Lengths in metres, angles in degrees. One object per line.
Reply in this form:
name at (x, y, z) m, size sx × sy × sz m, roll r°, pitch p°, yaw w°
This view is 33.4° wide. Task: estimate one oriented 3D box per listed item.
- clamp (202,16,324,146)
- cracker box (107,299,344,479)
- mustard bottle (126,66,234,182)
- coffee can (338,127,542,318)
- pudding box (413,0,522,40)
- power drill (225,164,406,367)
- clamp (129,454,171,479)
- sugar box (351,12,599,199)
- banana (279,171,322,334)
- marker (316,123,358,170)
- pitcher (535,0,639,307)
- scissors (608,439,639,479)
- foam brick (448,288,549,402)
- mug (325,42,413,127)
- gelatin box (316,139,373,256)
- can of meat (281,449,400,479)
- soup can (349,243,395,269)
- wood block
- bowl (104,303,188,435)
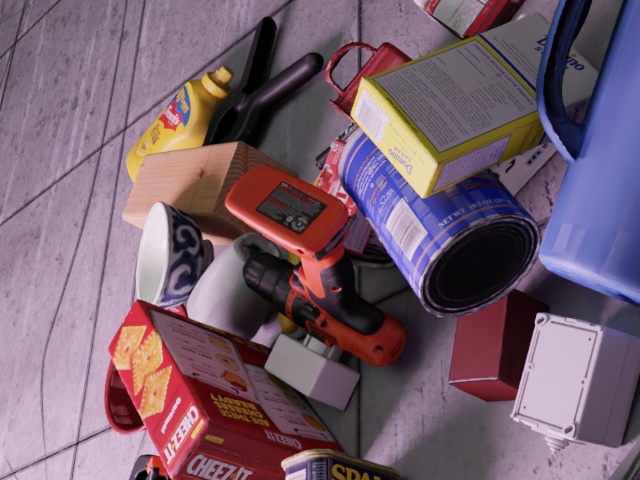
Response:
clamp at (-0.088, -0.175, 1.314) m, size 0.210 × 0.036 × 0.165 m, roll -51°, pitch 36°, yaw 15°
cracker box at (-0.089, 0.154, 0.987) m, size 0.072 × 0.164 × 0.214 m, roll -58°, pitch 35°, yaw 11°
mustard bottle at (-0.176, -0.151, 1.393) m, size 0.192 × 0.058 × 0.096 m, roll -47°, pitch 35°, yaw 20°
coffee can at (0.089, -0.025, 0.819) m, size 0.103 × 0.102 × 0.140 m, roll -49°, pitch 48°, yaw 19°
pudding box at (0.151, -0.246, 1.055) m, size 0.090 × 0.039 × 0.114 m, roll -53°, pitch 38°, yaw 12°
power drill at (-0.017, 0.019, 0.925) m, size 0.185 × 0.187 × 0.057 m, roll 26°, pitch 66°, yaw 32°
clamp at (-0.189, 0.288, 1.111) m, size 0.172 × 0.039 × 0.120 m, roll -56°, pitch 39°, yaw 46°
sugar box at (0.121, -0.103, 0.789) m, size 0.093 × 0.175 × 0.048 m, roll 53°, pitch 148°, yaw 25°
banana at (-0.007, -0.002, 1.082) m, size 0.070 × 0.037 × 0.198 m, roll 171°, pitch 118°, yaw -85°
marker at (0.038, -0.116, 1.130) m, size 0.121 × 0.020 × 0.020 m, roll -44°, pitch 39°, yaw 26°
pitcher at (0.234, -0.080, 0.743) m, size 0.149 × 0.144 × 0.243 m, roll 23°, pitch 91°, yaw 41°
scissors at (0.162, 0.213, 0.753) m, size 0.096 × 0.016 × 0.202 m, roll 17°, pitch 82°, yaw 50°
foam brick at (0.140, 0.082, 0.838) m, size 0.051 × 0.052 × 0.078 m, roll -13°, pitch 57°, yaw 47°
mug at (0.060, -0.146, 1.043) m, size 0.081 × 0.117 × 0.093 m, roll -51°, pitch 8°, yaw 8°
gelatin box at (0.025, -0.040, 0.954) m, size 0.073 × 0.030 × 0.089 m, roll 31°, pitch 101°, yaw 55°
can of meat at (0.018, 0.224, 0.859) m, size 0.058 × 0.102 × 0.084 m, roll -30°, pitch 48°, yaw 39°
soup can at (0.050, -0.031, 1.014) m, size 0.069 × 0.068 × 0.102 m, roll -8°, pitch 61°, yaw 50°
wood block at (-0.133, -0.050, 1.244) m, size 0.207 × 0.090 × 0.091 m, roll 0°, pitch 66°, yaw 52°
bowl at (-0.175, 0.147, 1.195) m, size 0.162 × 0.055 × 0.162 m, roll -31°, pitch 46°, yaw 37°
